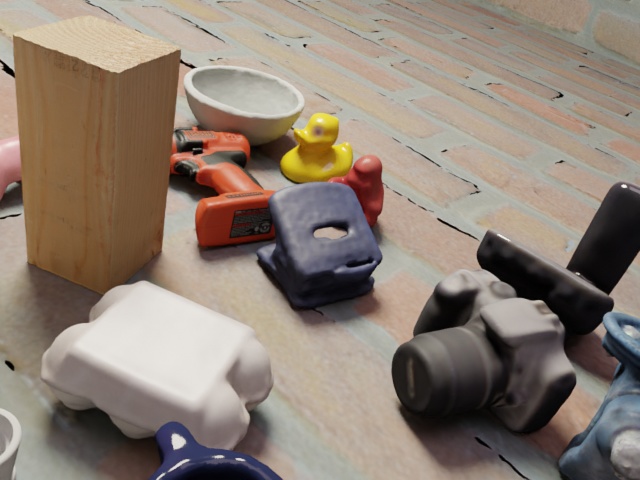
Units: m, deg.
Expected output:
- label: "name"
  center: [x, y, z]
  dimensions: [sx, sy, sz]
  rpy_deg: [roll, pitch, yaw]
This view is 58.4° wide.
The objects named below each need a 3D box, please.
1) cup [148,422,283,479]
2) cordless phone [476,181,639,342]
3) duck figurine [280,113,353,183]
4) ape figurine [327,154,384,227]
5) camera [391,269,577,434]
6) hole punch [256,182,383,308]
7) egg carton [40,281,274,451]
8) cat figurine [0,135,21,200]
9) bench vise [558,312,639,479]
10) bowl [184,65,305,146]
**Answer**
- label: "cup"
  center: [-0.066, 0.166, 0.305]
  dimensions: [0.092, 0.095, 0.117]
  rpy_deg: [-10, 42, -33]
- label: "cordless phone"
  center: [0.248, 0.005, 0.588]
  dimensions: [0.147, 0.185, 0.094]
  rpy_deg: [33, 37, 23]
- label: "duck figurine"
  center: [0.003, -0.126, 0.761]
  dimensions: [0.105, 0.086, 0.077]
  rpy_deg: [-9, 41, -33]
- label: "ape figurine"
  center: [0.047, -0.060, 0.679]
  dimensions: [0.076, 0.092, 0.077]
  rpy_deg: [-14, 44, -37]
- label: "camera"
  center: [0.127, 0.089, 0.492]
  dimensions: [0.137, 0.101, 0.142]
  rpy_deg: [-4, 39, -28]
- label: "hole punch"
  center: [0.005, 0.002, 0.574]
  dimensions: [0.109, 0.091, 0.100]
  rpy_deg: [-11, 42, -34]
- label: "egg carton"
  center: [-0.112, 0.093, 0.412]
  dimensions: [0.150, 0.069, 0.107]
  rpy_deg: [22, 34, 8]
- label: "cat figurine"
  center: [-0.316, -0.089, 0.543]
  dimensions: [0.067, 0.118, 0.128]
  rpy_deg: [35, 38, 26]
- label: "bench vise"
  center: [0.284, 0.101, 0.435]
  dimensions: [0.121, 0.220, 0.208]
  rpy_deg: [23, 34, 10]
- label: "bowl"
  center: [-0.109, -0.178, 0.798]
  dimensions: [0.167, 0.075, 0.167]
  rpy_deg: [11, 34, -8]
